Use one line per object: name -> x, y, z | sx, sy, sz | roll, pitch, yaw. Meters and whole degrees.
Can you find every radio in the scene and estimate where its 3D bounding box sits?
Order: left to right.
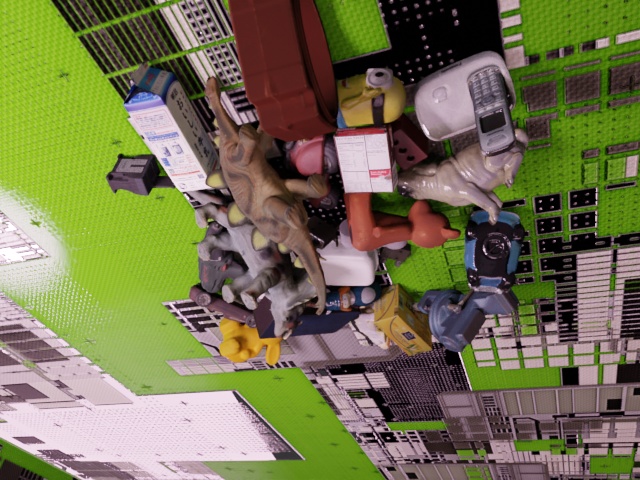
radio -> -0.033, 0.170, 1.256 | 0.229, 0.073, 0.131 | 2, 148, -30

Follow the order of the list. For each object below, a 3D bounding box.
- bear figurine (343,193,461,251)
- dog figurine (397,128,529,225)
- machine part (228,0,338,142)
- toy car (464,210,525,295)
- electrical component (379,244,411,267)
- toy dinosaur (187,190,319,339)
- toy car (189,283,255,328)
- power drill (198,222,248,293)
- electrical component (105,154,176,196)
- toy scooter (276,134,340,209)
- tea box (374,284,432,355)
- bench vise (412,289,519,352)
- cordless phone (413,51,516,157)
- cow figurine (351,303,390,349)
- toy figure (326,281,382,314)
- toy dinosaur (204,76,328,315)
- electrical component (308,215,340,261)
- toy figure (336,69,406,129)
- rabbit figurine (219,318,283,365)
bear figurine -> 0.151, -0.042, 0.995 | 0.196, 0.120, 0.131 | -9, 95, 0
dog figurine -> 0.237, -0.130, 0.920 | 0.191, 0.121, 0.172 | 24, 100, 14
machine part -> -0.039, -0.241, 0.719 | 0.087, 0.201, 0.201 | -11, -179, 15
toy car -> 0.338, 0.021, 1.052 | 0.109, 0.161, 0.103 | 3, -177, 17
electrical component -> 0.164, 0.023, 1.153 | 0.063, 0.021, 0.094 | 13, 138, -6
toy dinosaur -> -0.132, 0.012, 1.086 | 0.131, 0.192, 0.404 | -28, 88, 52
toy car -> -0.233, 0.167, 1.335 | 0.202, 0.053, 0.089 | 29, 179, -23
power drill -> -0.175, 0.062, 1.214 | 0.207, 0.086, 0.232 | 16, 141, -14
electrical component -> -0.337, -0.123, 1.028 | 0.119, 0.075, 0.047 | 5, 140, 10
toy scooter -> -0.030, -0.126, 0.976 | 0.135, 0.075, 0.183 | 9, 144, 6
tea box -> 0.201, 0.192, 1.287 | 0.068, 0.098, 0.169 | -21, 130, 29
bench vise -> 0.299, 0.137, 1.176 | 0.128, 0.223, 0.241 | 38, 162, -24
cordless phone -> 0.216, -0.176, 0.788 | 0.147, 0.184, 0.088 | -18, 137, 27
cow figurine -> 0.124, 0.220, 1.354 | 0.098, 0.068, 0.167 | -2, 136, 21
toy figure -> 0.071, 0.126, 1.216 | 0.154, 0.064, 0.058 | -11, 161, -35
toy dinosaur -> -0.082, -0.063, 0.940 | 0.199, 0.105, 0.471 | -15, 108, 52
electrical component -> -0.002, -0.004, 1.098 | 0.078, 0.102, 0.045 | 27, 135, 14
toy figure -> 0.046, -0.216, 0.852 | 0.180, 0.082, 0.089 | -13, 146, 17
rabbit figurine -> -0.162, 0.264, 1.424 | 0.173, 0.122, 0.162 | -27, 124, 10
